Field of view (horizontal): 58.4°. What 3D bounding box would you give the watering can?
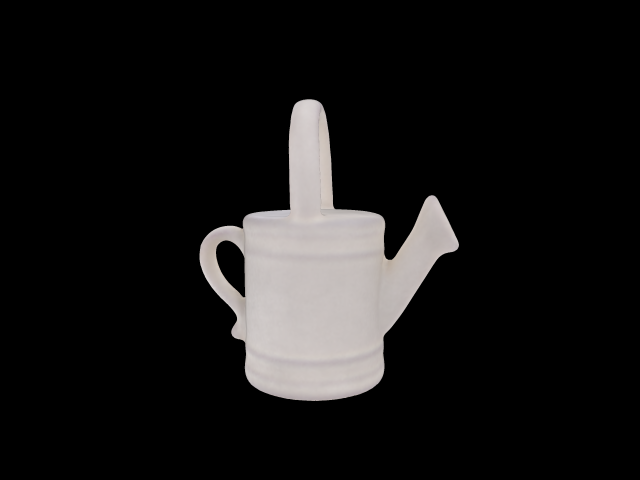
[{"bbox_3d":[0.004,0.001,0.402,0.173,0.194,0.100,-2,7,-13],"label":"watering can"}]
